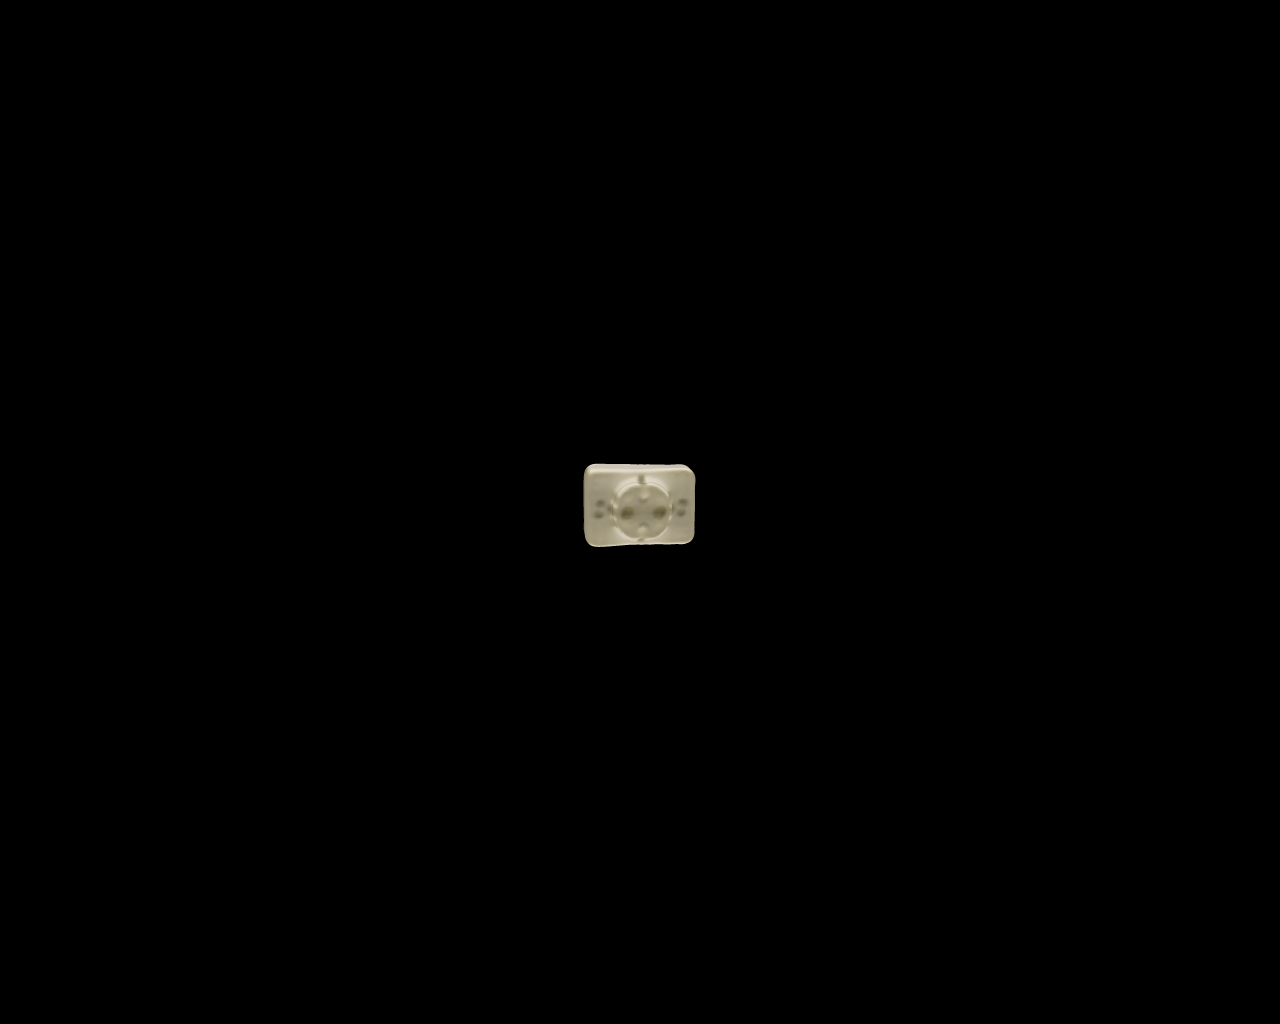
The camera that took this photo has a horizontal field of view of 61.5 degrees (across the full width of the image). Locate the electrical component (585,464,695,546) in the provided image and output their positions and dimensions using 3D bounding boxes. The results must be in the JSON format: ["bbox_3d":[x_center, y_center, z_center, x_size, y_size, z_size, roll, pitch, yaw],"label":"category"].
[{"bbox_3d":[0.001,-0.003,0.650,0.066,0.047,0.077,-1,8,-5],"label":"electrical component"}]
